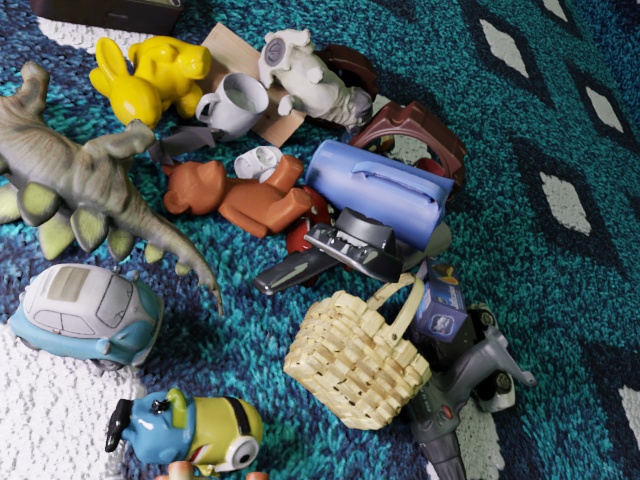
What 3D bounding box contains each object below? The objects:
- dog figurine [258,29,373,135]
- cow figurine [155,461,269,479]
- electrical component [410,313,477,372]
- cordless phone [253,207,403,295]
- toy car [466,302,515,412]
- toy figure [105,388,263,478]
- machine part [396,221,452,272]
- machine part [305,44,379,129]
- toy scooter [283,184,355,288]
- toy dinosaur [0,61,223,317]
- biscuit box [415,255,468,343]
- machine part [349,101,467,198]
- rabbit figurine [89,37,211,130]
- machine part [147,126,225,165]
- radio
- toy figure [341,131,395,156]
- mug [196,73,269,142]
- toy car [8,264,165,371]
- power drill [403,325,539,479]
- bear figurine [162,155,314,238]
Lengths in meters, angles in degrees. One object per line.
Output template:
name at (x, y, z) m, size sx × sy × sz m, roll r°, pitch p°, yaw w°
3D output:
dog figurine at (-0.001, -0.275, 0.935) m, size 0.190 × 0.121 × 0.172 m, roll 2°, pitch 65°, yaw -53°
cow figurine at (-0.092, 0.328, 0.593) m, size 0.195 × 0.085 × 0.127 m, roll 25°, pitch 44°, yaw -28°
electrical component at (0.224, 0.172, 0.970) m, size 0.115 × 0.058 × 0.134 m, roll 12°, pitch 56°, yaw -35°
cordless phone at (0.008, 0.037, 0.754) m, size 0.184 × 0.147 × 0.088 m, roll -27°, pitch 124°, yaw -27°
toy car at (0.304, 0.213, 0.994) m, size 0.056 × 0.073 × 0.202 m, roll 12°, pitch 56°, yaw -29°
toy figure at (-0.149, 0.216, 0.622) m, size 0.180 × 0.082 × 0.089 m, roll 21°, pitch 53°, yaw -25°
machine part at (0.175, 0.011, 1.022) m, size 0.243 × 0.079 × 0.079 m, roll -20°, pitch 77°, yaw -44°
machine part at (0.023, -0.294, 1.037) m, size 0.179 × 0.179 × 0.056 m, roll 13°, pitch 53°, yaw -33°
toy scooter at (-0.002, -0.003, 0.889) m, size 0.135 × 0.075 × 0.184 m, roll 13°, pitch 58°, yaw -32°
toy dinosaur at (-0.301, -0.072, 0.678) m, size 0.471 × 0.105 × 0.198 m, roll 30°, pitch 55°, yaw -8°
biscuit box at (0.199, 0.094, 0.904) m, size 0.063 × 0.059 × 0.203 m, roll 22°, pitch 22°, yaw 0°
machine part at (0.155, -0.141, 1.013) m, size 0.201 × 0.201 × 0.087 m, roll 39°, pitch 40°, yaw -12°
rabbit figurine at (-0.259, -0.235, 0.802) m, size 0.162 × 0.122 × 0.173 m, roll 28°, pitch 49°, yaw -16°
machine part at (-0.209, -0.149, 0.812) m, size 0.084 × 0.039 × 0.139 m, roll 12°, pitch 27°, yaw 15°
radio at (-0.353, -0.416, 0.877) m, size 0.229 × 0.073 × 0.131 m, roll -8°, pitch 69°, yaw -42°
toy figure at (0.112, -0.207, 1.129) m, size 0.154 × 0.058 × 0.064 m, roll -10°, pitch 80°, yaw -44°
mug at (-0.151, -0.206, 0.879) m, size 0.109 × 0.107 × 0.081 m, roll -18°, pitch 73°, yaw -39°
toy car at (-0.257, 0.070, 0.589) m, size 0.162 × 0.102 × 0.109 m, roll 13°, pitch 52°, yaw -3°
power drill at (0.232, 0.248, 0.845) m, size 0.232 × 0.207 × 0.086 m, roll 59°, pitch 10°, yaw 18°
bear figurine at (-0.128, -0.080, 0.804) m, size 0.195 × 0.132 × 0.120 m, roll 23°, pitch 37°, yaw -33°
